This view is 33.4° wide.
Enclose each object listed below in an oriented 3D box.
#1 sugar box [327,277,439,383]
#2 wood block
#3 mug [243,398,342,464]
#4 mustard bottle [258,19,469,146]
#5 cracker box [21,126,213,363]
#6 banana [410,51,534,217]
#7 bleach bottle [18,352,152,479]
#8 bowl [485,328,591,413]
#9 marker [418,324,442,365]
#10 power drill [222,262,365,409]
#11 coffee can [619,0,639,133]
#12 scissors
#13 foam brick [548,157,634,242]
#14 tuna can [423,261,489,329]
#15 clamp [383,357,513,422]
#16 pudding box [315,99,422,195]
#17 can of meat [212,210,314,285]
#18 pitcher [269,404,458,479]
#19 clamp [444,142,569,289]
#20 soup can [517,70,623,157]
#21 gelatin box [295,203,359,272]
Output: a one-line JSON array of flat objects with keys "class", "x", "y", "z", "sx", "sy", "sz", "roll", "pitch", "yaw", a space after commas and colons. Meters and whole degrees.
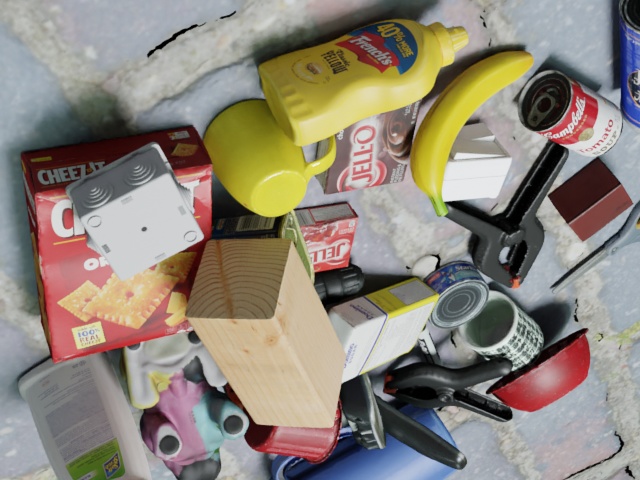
[{"class": "sugar box", "x": 0.059, "y": 0.105, "z": 1.223, "sx": 0.175, "sy": 0.048, "sz": 0.093, "roll": -12, "pitch": 134, "yaw": -50}, {"class": "wood block", "x": -0.047, "y": 0.096, "z": 1.051, "sx": 0.090, "sy": 0.090, "sz": 0.206, "roll": -1, "pitch": 143, "yaw": 19}, {"class": "mug", "x": -0.028, "y": 0.197, "z": 1.184, "sx": 0.081, "sy": 0.093, "sz": 0.117, "roll": 14, "pitch": 159, "yaw": -33}, {"class": "mustard bottle", "x": 0.047, "y": -0.155, "z": 0.974, "sx": 0.191, "sy": 0.096, "sz": 0.058, "roll": -22, "pitch": 137, "yaw": -10}, {"class": "cracker box", "x": -0.188, "y": 0.008, "z": 1.018, "sx": 0.164, "sy": 0.072, "sz": 0.214, "roll": -12, "pitch": 134, "yaw": -20}, {"class": "banana", "x": 0.142, "y": -0.123, "z": 1.070, "sx": 0.069, "sy": 0.037, "sz": 0.197, "roll": 36, "pitch": 80, "yaw": -27}, {"class": "bleach bottle", "x": -0.227, "y": 0.222, "z": 1.069, "sx": 0.102, "sy": 0.251, "sz": 0.068, "roll": -31, "pitch": 138, "yaw": 1}, {"class": "bowl", "x": 0.302, "y": 0.182, "z": 1.418, "sx": 0.162, "sy": 0.055, "sz": 0.162, "roll": -32, "pitch": 174, "yaw": -4}, {"class": "marker", "x": 0.135, "y": 0.129, "z": 1.358, "sx": 0.020, "sy": 0.020, "sz": 0.121, "roll": -28, "pitch": 138, "yaw": -2}, {"class": "power drill", "x": -0.040, "y": 0.111, "z": 1.216, "sx": 0.184, "sy": 0.057, "sz": 0.188, "roll": -13, "pitch": 134, "yaw": -19}, {"class": "coffee can", "x": 0.366, "y": -0.191, "z": 1.115, "sx": 0.102, "sy": 0.103, "sz": 0.140, "roll": -25, "pitch": 138, "yaw": -6}, {"class": "scissors", "x": 0.397, "y": 0.009, "z": 1.394, "sx": 0.096, "sy": 0.016, "sz": 0.202, "roll": 20, "pitch": 119, "yaw": -41}, {"class": "foam brick", "x": 0.322, "y": -0.047, "z": 1.269, "sx": 0.078, "sy": 0.051, "sz": 0.053, "roll": -38, "pitch": 139, "yaw": 9}, {"class": "tuna can", "x": 0.163, "y": 0.069, "z": 1.305, "sx": 0.086, "sy": 0.034, "sz": 0.086, "roll": -16, "pitch": 136, "yaw": -16}, {"class": "clamp", "x": 0.167, "y": 0.181, "z": 1.355, "sx": 0.171, "sy": 0.039, "sz": 0.120, "roll": 6, "pitch": 131, "yaw": 4}, {"class": "pudding box", "x": 0.046, "y": -0.102, "z": 1.068, "sx": 0.090, "sy": 0.039, "sz": 0.113, "roll": -12, "pitch": 135, "yaw": -20}, {"class": "can of meat", "x": -0.060, "y": 0.020, "z": 1.087, "sx": 0.084, "sy": 0.057, "sz": 0.102, "roll": -4, "pitch": 132, "yaw": 17}, {"class": "pitcher", "x": 0.059, "y": 0.309, "z": 1.419, "sx": 0.242, "sy": 0.145, "sz": 0.149, "roll": -31, "pitch": 162, "yaw": -4}, {"class": "clamp", "x": 0.210, "y": -0.012, "z": 1.250, "sx": 0.164, "sy": 0.036, "sz": 0.210, "roll": -20, "pitch": 138, "yaw": -13}, {"class": "soup can", "x": 0.269, "y": -0.134, "z": 1.143, "sx": 0.102, "sy": 0.068, "sz": 0.069, "roll": 17, "pitch": 120, "yaw": -41}, {"class": "gelatin box", "x": -0.007, "y": 0.001, "z": 1.145, "sx": 0.089, "sy": 0.030, "sz": 0.073, "roll": -9, "pitch": 135, "yaw": -22}]
